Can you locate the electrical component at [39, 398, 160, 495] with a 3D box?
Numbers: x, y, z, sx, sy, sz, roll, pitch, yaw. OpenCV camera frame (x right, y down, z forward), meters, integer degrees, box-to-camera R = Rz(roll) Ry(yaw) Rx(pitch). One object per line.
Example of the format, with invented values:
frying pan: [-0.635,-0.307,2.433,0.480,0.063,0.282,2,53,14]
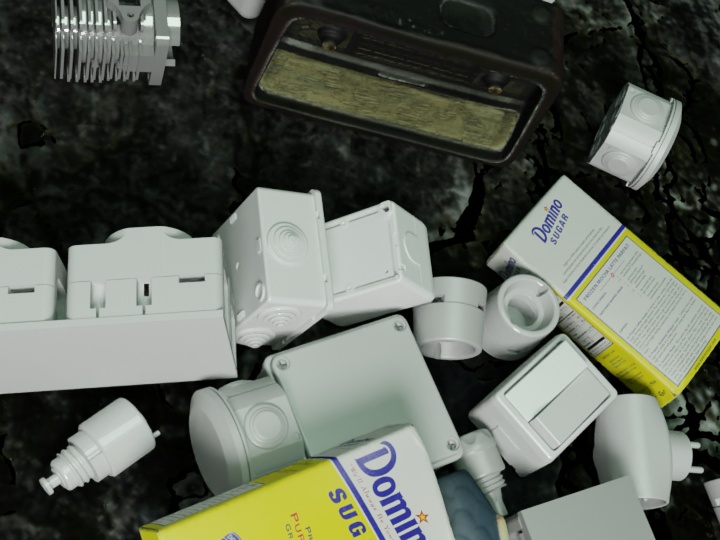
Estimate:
electrical component: [-0.167,0.115,0.685,0.078,0.040,0.040,-35,81,-28]

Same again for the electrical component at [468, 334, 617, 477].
electrical component: [0.138,0.093,0.780,0.096,0.061,0.061,-37,82,-28]

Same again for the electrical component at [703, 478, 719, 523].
electrical component: [0.289,0.173,0.796,0.055,0.055,0.047,-9,73,-21]

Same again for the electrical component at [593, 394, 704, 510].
electrical component: [0.218,0.136,0.795,0.079,0.044,0.077,7,65,-15]

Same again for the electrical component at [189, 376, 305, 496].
electrical component: [-0.075,0.110,0.695,0.051,0.080,0.080,-15,72,-28]

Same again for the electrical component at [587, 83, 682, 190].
electrical component: [0.228,-0.111,0.891,0.051,0.080,0.080,25,61,1]

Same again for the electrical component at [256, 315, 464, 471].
electrical component: [-0.002,0.099,0.735,0.109,0.056,0.108,-17,73,-23]

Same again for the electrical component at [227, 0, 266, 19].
electrical component: [-0.069,-0.249,0.873,0.095,0.053,0.059,-38,82,-28]

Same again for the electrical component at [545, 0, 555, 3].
electrical component: [0.127,-0.288,0.914,0.052,0.073,0.138,-14,47,-11]

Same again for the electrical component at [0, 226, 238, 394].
electrical component: [-0.174,0.027,0.662,0.186,0.105,0.060,-4,66,-3]

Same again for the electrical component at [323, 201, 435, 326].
electrical component: [0.000,0.000,0.769,0.061,0.096,0.061,30,49,-54]

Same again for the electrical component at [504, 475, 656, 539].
electrical component: [0.160,0.228,0.726,0.089,0.061,0.150,-12,71,-22]

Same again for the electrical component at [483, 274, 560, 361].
electrical component: [0.118,0.035,0.808,0.055,0.047,0.055,7,65,-15]

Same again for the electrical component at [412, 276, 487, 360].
electrical component: [0.065,0.036,0.787,0.055,0.055,0.047,9,68,-14]

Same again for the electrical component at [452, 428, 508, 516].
electrical component: [0.087,0.145,0.756,0.035,0.035,0.061,-16,75,-23]

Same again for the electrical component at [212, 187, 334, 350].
electrical component: [-0.063,-0.001,0.739,0.048,0.100,0.099,6,65,-30]
